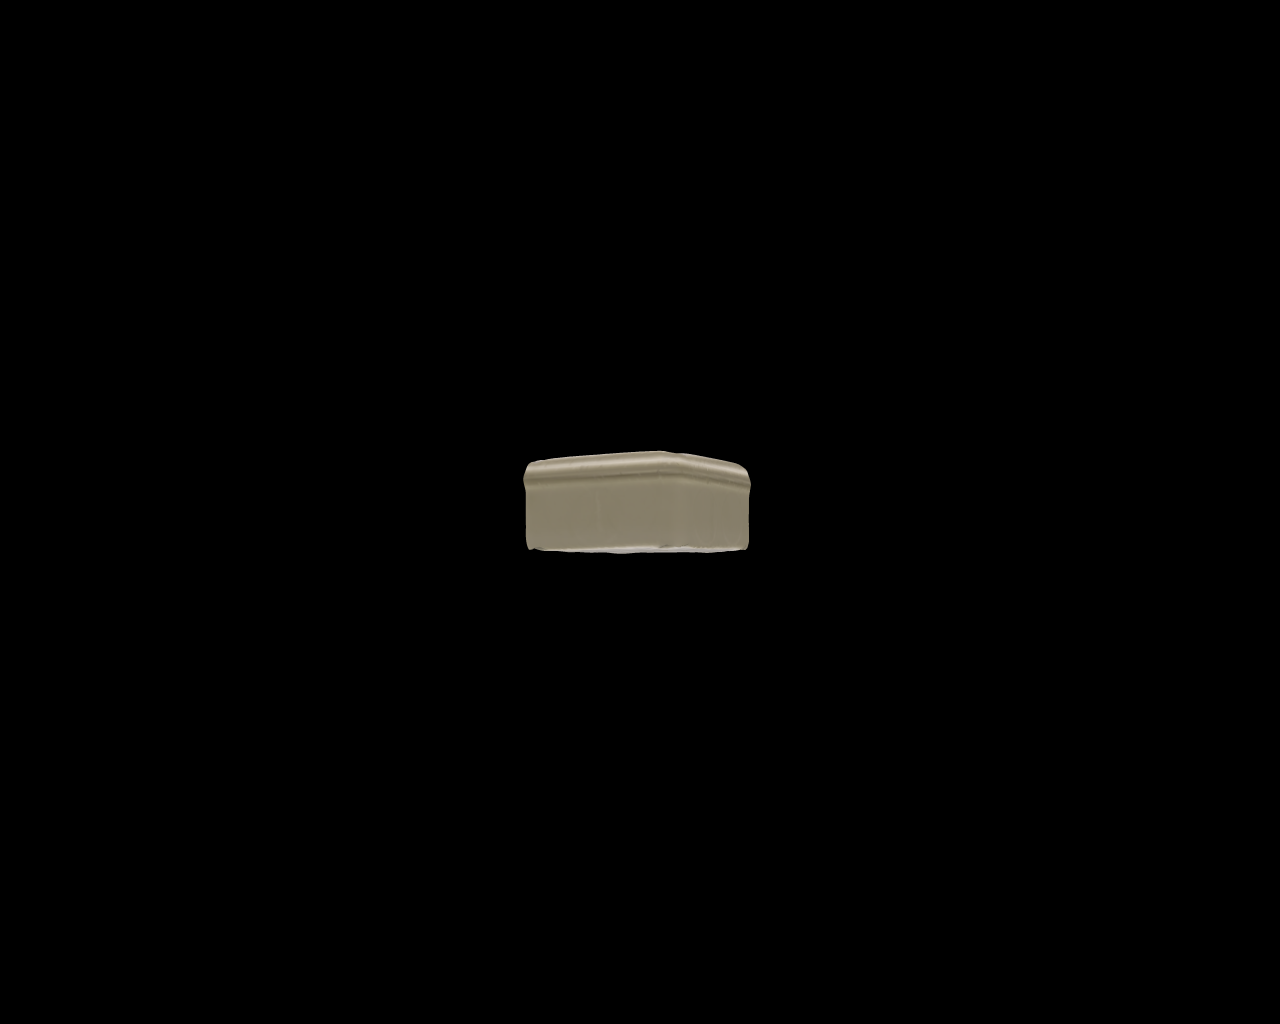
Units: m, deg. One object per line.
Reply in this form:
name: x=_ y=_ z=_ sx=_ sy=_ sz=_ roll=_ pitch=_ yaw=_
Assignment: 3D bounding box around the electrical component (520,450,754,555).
electrical component: x=0.001 y=-0.003 z=0.650 sx=0.109 sy=0.056 sz=0.109 roll=-2 pitch=-3 yaw=27
